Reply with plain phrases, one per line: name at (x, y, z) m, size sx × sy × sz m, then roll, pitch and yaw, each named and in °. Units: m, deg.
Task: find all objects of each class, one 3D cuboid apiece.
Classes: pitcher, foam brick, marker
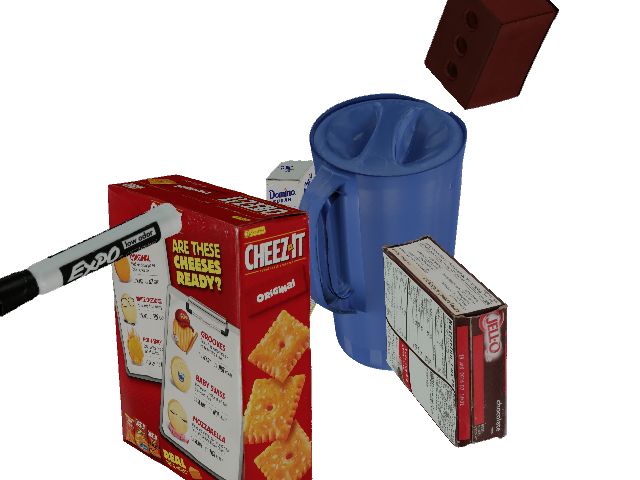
pitcher at (0.055, 0.004, 0.965) m, size 0.149 × 0.243 × 0.145 m, roll -5°, pitch 37°, yaw -1°
foam brick at (0.113, -0.136, 0.717) m, size 0.051 × 0.053 × 0.078 m, roll -20°, pitch -32°, yaw -28°
marker at (-0.129, 0.010, 0.582) m, size 0.120 × 0.020 × 0.020 m, roll -28°, pitch 16°, yaw -34°

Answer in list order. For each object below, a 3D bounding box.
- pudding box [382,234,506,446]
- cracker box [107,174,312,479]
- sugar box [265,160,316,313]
pudding box at (0.075, 0.059, 0.659) m, size 0.039 × 0.090 × 0.114 m, roll -11°, pitch 25°, yaw -17°
cracker box at (-0.080, 0.070, 0.783) m, size 0.071 × 0.214 × 0.164 m, roll -14°, pitch 21°, yaw -40°
sugar box at (-0.033, 0.003, 1.220) m, size 0.048 × 0.176 × 0.093 m, roll 0°, pitch 17°, yaw 11°
